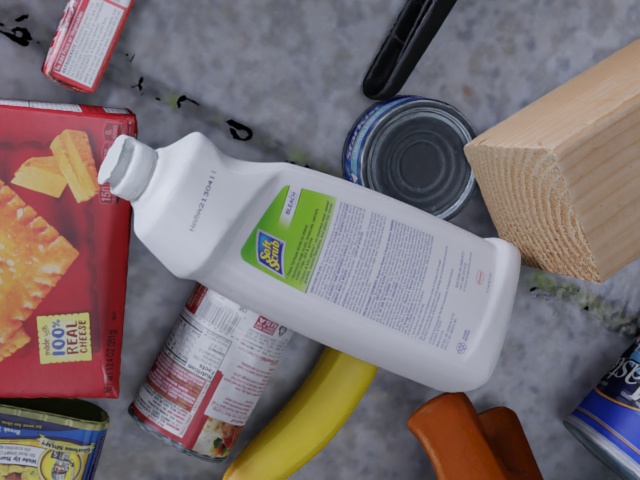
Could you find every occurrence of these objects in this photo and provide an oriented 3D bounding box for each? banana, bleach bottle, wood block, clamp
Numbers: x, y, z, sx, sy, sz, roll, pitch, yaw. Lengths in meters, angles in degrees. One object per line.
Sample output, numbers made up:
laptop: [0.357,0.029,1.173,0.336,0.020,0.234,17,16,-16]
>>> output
banana: [0.004,0.079,0.678,0.069,0.037,0.198,27,83,-24]
bleach bottle: [-0.004,0.001,0.606,0.250,0.068,0.102,26,68,-25]
wood block: [0.207,-0.068,0.670,0.205,0.091,0.090,-32,109,-19]
clamp: [0.090,-0.187,0.650,0.209,0.036,0.164,-27,130,-19]

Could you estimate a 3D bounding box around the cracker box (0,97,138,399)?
cracker box: [-0.213,0.001,0.588,0.213,0.072,0.164,3,99,-17]

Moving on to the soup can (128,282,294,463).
soup can: [-0.063,0.074,0.649,0.068,0.069,0.102,28,92,-19]

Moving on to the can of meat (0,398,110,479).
can of meat: [-0.183,0.133,0.631,0.102,0.057,0.084,15,94,-19]

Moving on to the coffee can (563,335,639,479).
coffee can: [0.251,0.106,0.729,0.102,0.103,0.140,43,87,-19]

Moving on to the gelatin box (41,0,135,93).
gelatin box: [-0.125,-0.126,0.589,0.030,0.073,0.089,23,94,-19]

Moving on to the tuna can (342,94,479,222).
tuna can: [0.059,-0.049,0.679,0.086,0.034,0.086,-3,101,-16]
